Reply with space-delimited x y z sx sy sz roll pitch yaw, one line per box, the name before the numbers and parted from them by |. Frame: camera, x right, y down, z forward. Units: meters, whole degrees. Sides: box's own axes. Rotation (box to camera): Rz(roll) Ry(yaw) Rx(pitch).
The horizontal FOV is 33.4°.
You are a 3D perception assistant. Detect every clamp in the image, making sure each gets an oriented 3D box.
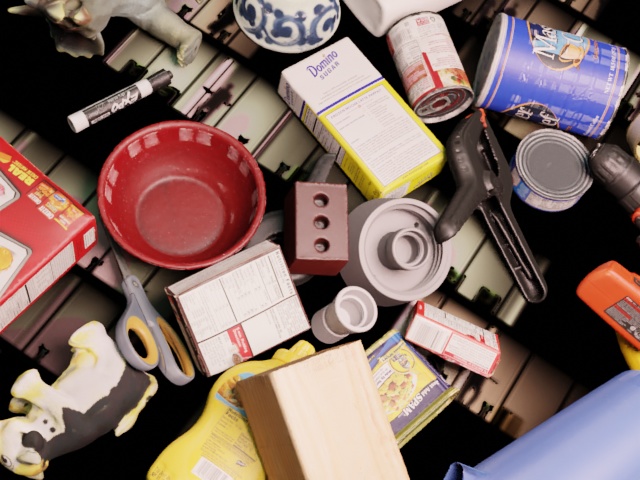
clamp | -0.007 0.001 1.058 0.120 0.039 0.171 43 68 11
clamp | 0.172 -0.042 1.087 0.164 0.036 0.210 36 41 -32

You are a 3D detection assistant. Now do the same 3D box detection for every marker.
marker | -0.205 -0.146 1.108 0.121 0.020 0.020 -32 73 -21

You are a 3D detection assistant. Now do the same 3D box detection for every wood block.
wood block | 0.014 0.199 0.900 0.090 0.091 0.206 -17 86 -27

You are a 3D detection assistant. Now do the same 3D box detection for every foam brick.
foam brick | -0.005 -0.010 1.013 0.053 0.051 0.078 3 74 -15

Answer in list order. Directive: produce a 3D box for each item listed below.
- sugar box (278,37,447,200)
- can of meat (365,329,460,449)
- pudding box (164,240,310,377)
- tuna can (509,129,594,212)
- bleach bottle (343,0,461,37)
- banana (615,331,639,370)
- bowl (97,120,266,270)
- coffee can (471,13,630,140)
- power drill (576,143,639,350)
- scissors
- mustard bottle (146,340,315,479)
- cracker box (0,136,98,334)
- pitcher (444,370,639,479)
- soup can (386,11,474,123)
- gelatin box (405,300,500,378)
sugar box | 0.044 -0.123 1.121 0.093 0.048 0.176 -31 70 -23
can of meat | 0.063 0.145 0.990 0.102 0.057 0.084 -37 73 -23
pudding box | -0.075 0.063 0.992 0.113 0.039 0.090 -26 107 -19
tuna can | 0.245 -0.073 1.134 0.086 0.034 0.086 3 64 -7
bleach bottle | 0.145 -0.322 1.223 0.250 0.068 0.102 -28 72 -22
banana | 0.343 0.133 1.052 0.069 0.037 0.198 -26 72 -39
bowl | -0.136 -0.035 1.045 0.162 0.055 0.162 3 64 -7
coffee can | 0.244 -0.175 1.144 0.140 0.103 0.102 15 63 -2
power drill | 0.320 0.006 1.061 0.184 0.057 0.187 40 50 -2
scissors | -0.182 0.050 0.989 0.016 0.096 0.202 -39 74 18
mustard bottle | -0.064 0.167 0.958 0.096 0.058 0.191 34 65 6
cracker box | -0.338 0.011 0.984 0.164 0.072 0.213 39 66 11
pitcher | 0.227 0.228 0.946 0.242 0.149 0.145 -29 56 -24
soup can | 0.117 -0.186 1.149 0.068 0.068 0.102 -12 67 -14
gelatin box | 0.126 0.093 1.015 0.089 0.073 0.030 25 99 2
